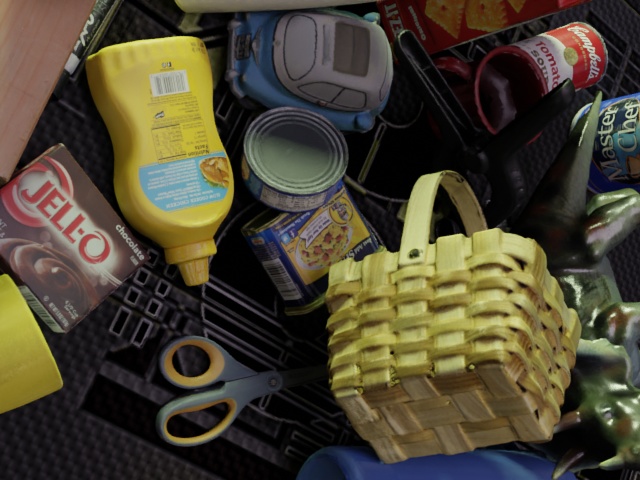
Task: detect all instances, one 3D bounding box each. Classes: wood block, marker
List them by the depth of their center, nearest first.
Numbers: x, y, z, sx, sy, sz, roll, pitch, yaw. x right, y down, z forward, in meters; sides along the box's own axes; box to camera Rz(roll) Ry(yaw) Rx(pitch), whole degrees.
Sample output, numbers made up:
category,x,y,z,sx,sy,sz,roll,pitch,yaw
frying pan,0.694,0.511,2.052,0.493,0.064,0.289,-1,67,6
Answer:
category,x,y,z,sx,sy,sz,roll,pitch,yaw
wood block,-0.227,-0.146,0.753,0.090,0.090,0.206,30,71,-26
marker,-0.184,-0.157,0.823,0.020,0.020,0.121,34,69,-26

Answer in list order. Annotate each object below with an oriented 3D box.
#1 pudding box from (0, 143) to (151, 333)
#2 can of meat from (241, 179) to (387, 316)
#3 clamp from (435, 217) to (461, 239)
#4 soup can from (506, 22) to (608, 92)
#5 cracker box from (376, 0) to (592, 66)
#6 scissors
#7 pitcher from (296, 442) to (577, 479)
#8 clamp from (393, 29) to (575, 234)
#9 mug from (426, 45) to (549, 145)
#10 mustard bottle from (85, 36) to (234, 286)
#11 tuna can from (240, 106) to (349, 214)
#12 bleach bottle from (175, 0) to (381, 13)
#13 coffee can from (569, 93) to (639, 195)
category,x,y,z,sx,sy,sz,roll,pitch,yaw
pudding box,-0.196,-0.001,0.792,0.090,0.039,0.113,-44,109,-28
can of meat,-0.006,0.001,0.904,0.102,0.058,0.084,-38,105,-29
clamp,0.119,0.074,0.975,0.120,0.039,0.171,-28,90,-35
soup can,0.226,-0.172,1.061,0.102,0.069,0.068,-22,98,-31
cracker box,0.178,-0.230,0.947,0.163,0.214,0.072,-26,100,-32
scissors,-0.054,0.103,0.889,0.201,0.016,0.096,-24,100,-32
pitcher,0.097,0.228,0.911,0.242,0.149,0.145,13,96,-33
clamp,0.132,-0.087,0.944,0.036,0.165,0.210,-46,153,-33
mug,0.145,-0.133,0.996,0.117,0.082,0.093,28,72,-28
mustard bottle,-0.117,-0.059,0.836,0.096,0.058,0.191,-15,94,-38
tuna can,-0.022,-0.065,0.867,0.086,0.034,0.086,5,59,-9
bleach bottle,0.009,-0.237,0.842,0.251,0.068,0.102,-3,89,7
coffee can,0.339,-0.102,1.085,0.102,0.141,0.103,3,84,-32
